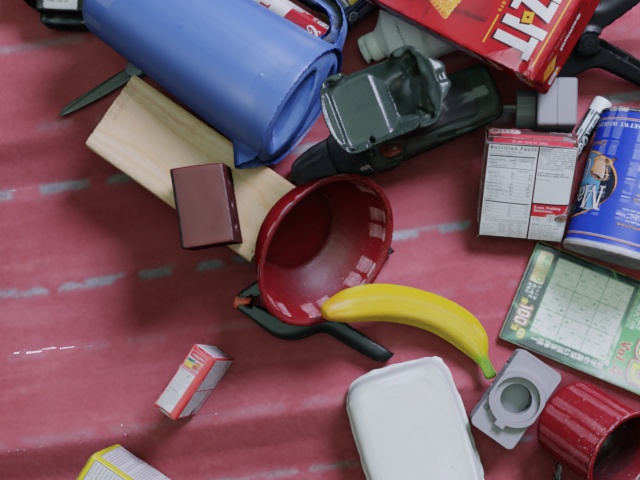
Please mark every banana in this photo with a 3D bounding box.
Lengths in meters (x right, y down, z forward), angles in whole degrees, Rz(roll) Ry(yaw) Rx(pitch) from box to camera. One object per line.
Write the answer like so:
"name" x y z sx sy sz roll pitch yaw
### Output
"banana" 0.093 0.077 1.065 0.197 0.069 0.037 20 129 -15

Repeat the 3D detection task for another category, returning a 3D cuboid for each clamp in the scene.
"clamp" 0.266 -0.210 1.042 0.210 0.036 0.164 0 128 0
"clamp" -0.001 0.054 1.102 0.171 0.039 0.120 9 80 0

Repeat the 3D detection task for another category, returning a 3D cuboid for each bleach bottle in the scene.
"bleach bottle" 0.151 -0.254 1.080 0.251 0.068 0.102 -24 87 17

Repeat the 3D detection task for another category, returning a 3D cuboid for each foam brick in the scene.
"foam brick" -0.108 -0.031 1.020 0.051 0.053 0.078 -10 87 6

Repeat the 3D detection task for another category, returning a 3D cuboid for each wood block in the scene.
"wood block" -0.123 -0.070 1.096 0.206 0.091 0.090 35 91 7

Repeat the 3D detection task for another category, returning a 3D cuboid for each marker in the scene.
"marker" 0.260 -0.092 1.095 0.020 0.020 0.121 32 89 7

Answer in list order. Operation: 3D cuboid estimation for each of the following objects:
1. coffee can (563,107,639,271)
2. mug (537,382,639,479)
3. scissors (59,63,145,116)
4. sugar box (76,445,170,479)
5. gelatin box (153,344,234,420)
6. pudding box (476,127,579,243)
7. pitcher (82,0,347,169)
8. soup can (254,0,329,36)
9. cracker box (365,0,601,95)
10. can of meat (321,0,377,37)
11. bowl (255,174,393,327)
"coffee can" 0.307 -0.048 1.045 0.103 0.103 0.140 16 87 7
"mug" 0.259 0.199 1.023 0.093 0.082 0.117 12 103 -36
"scissors" -0.196 -0.205 1.152 0.202 0.016 0.096 -15 83 5
"sugar box" -0.155 0.275 1.073 0.176 0.093 0.048 35 90 8
"gelatin box" -0.127 0.142 1.082 0.030 0.089 0.073 35 90 9
"pudding box" 0.204 -0.054 1.060 0.090 0.039 0.113 6 121 7
"pitcher" -0.102 -0.198 1.040 0.243 0.149 0.145 35 134 12
"soup can" -0.039 -0.214 1.110 0.102 0.068 0.068 34 90 8
"cracker box" 0.156 -0.261 1.004 0.214 0.072 0.164 33 101 22
"can of meat" 0.025 -0.278 1.114 0.084 0.057 0.102 -40 83 0
"bowl" -0.007 0.001 1.037 0.162 0.162 0.055 -54 46 0
